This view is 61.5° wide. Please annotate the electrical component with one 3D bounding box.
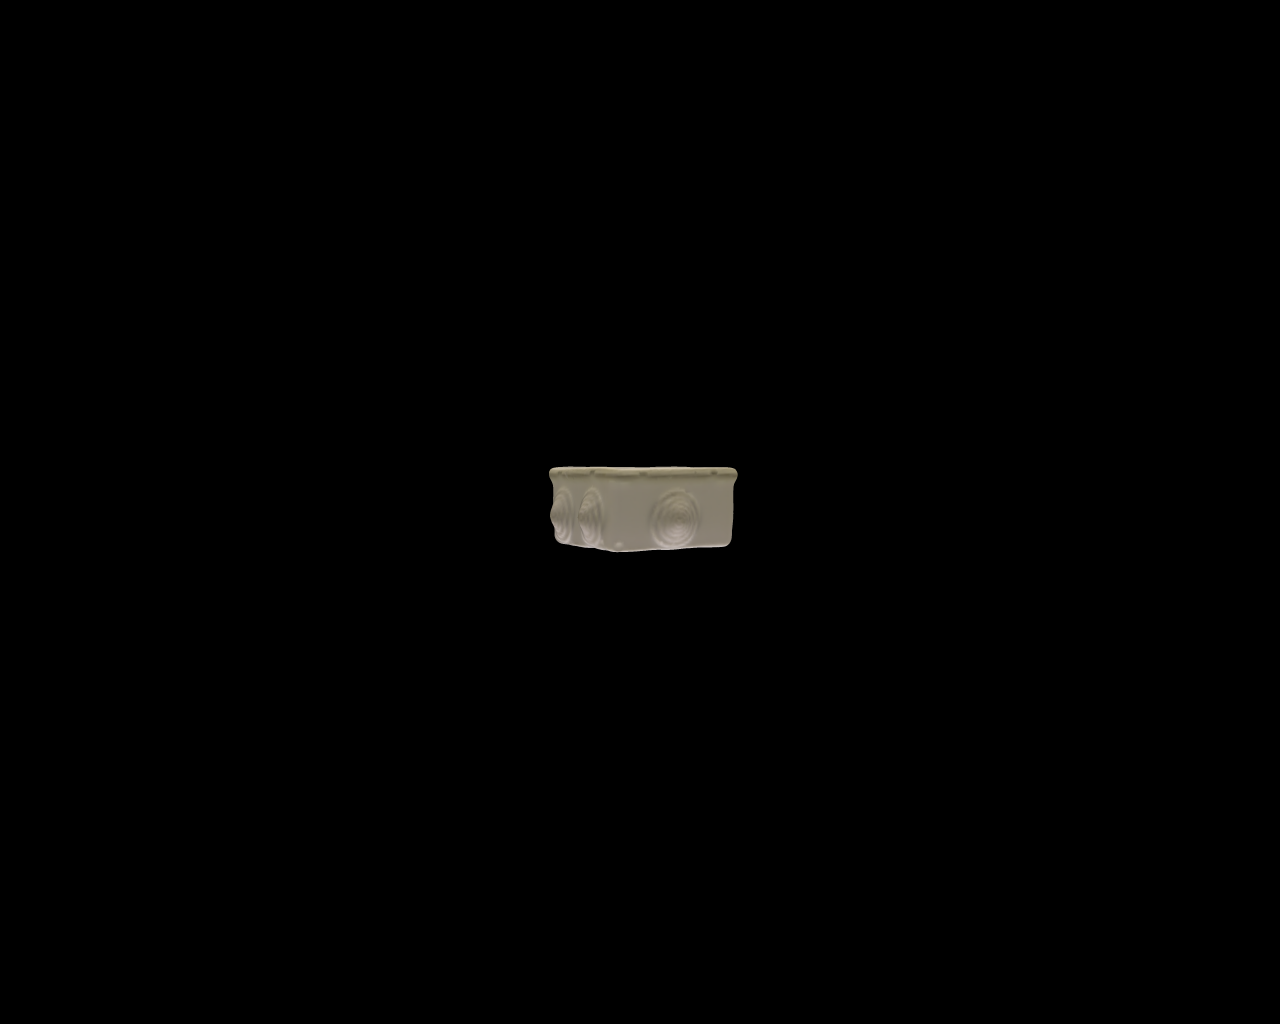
[{"bbox_3d":[0.001,-0.003,0.650,0.100,0.048,0.099,-1,3,-28],"label":"electrical component"}]
